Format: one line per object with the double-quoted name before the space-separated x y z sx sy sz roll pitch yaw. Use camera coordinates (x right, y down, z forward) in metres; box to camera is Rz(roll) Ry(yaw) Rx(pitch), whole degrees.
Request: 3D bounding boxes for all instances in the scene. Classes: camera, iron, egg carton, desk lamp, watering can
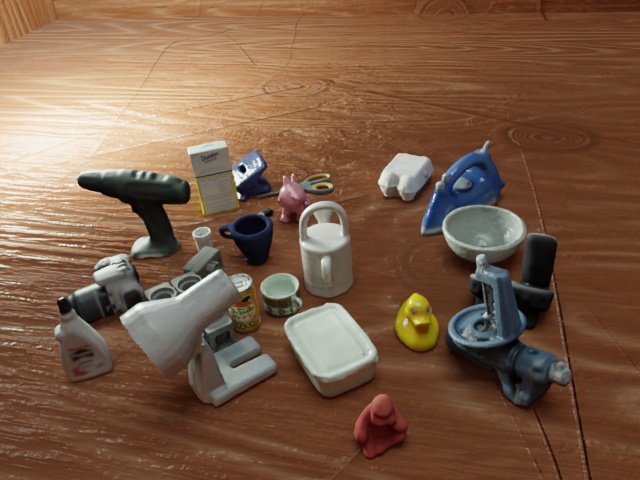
"camera" -0.423 0.097 1.124 0.137 0.101 0.142 -21 39 -21
"iron" 0.316 -0.122 1.301 0.118 0.142 0.259 28 47 37
"egg carton" 0.217 -0.159 1.428 0.107 0.069 0.150 14 40 25
"desk lamp" -0.190 0.158 0.912 0.204 0.214 0.117 -26 40 -26
"watering can" 0.008 0.004 1.119 0.101 0.194 0.172 -18 37 -17

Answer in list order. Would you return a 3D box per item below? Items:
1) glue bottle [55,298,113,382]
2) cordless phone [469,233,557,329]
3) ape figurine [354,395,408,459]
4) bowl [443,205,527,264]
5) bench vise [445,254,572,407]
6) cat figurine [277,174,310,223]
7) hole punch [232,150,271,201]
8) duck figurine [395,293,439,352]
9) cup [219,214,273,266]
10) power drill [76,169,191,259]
"glue bottle" -0.410 0.164 0.966 0.078 0.173 0.037 -17 37 -16
"cordless phone" 0.343 0.054 1.015 0.147 0.185 0.094 9 38 20
"ape figurine" 0.089 0.263 0.836 0.077 0.092 0.076 4 37 13
"bowl" 0.337 0.000 1.186 0.167 0.075 0.167 -3 36 3
"bench vise" 0.294 0.131 0.884 0.206 0.220 0.122 18 42 29
"cat figurine" -0.064 -0.106 1.347 0.067 0.118 0.128 -2 36 5
"hole punch" -0.186 -0.167 1.471 0.101 0.091 0.108 -18 37 -16
"duck figurine" 0.171 0.132 1.013 0.077 0.086 0.104 -8 36 -4
"cup" -0.153 0.006 1.222 0.117 0.095 0.091 -1 36 6
"power drill" -0.390 -0.062 1.250 0.229 0.209 0.075 -5 36 1
